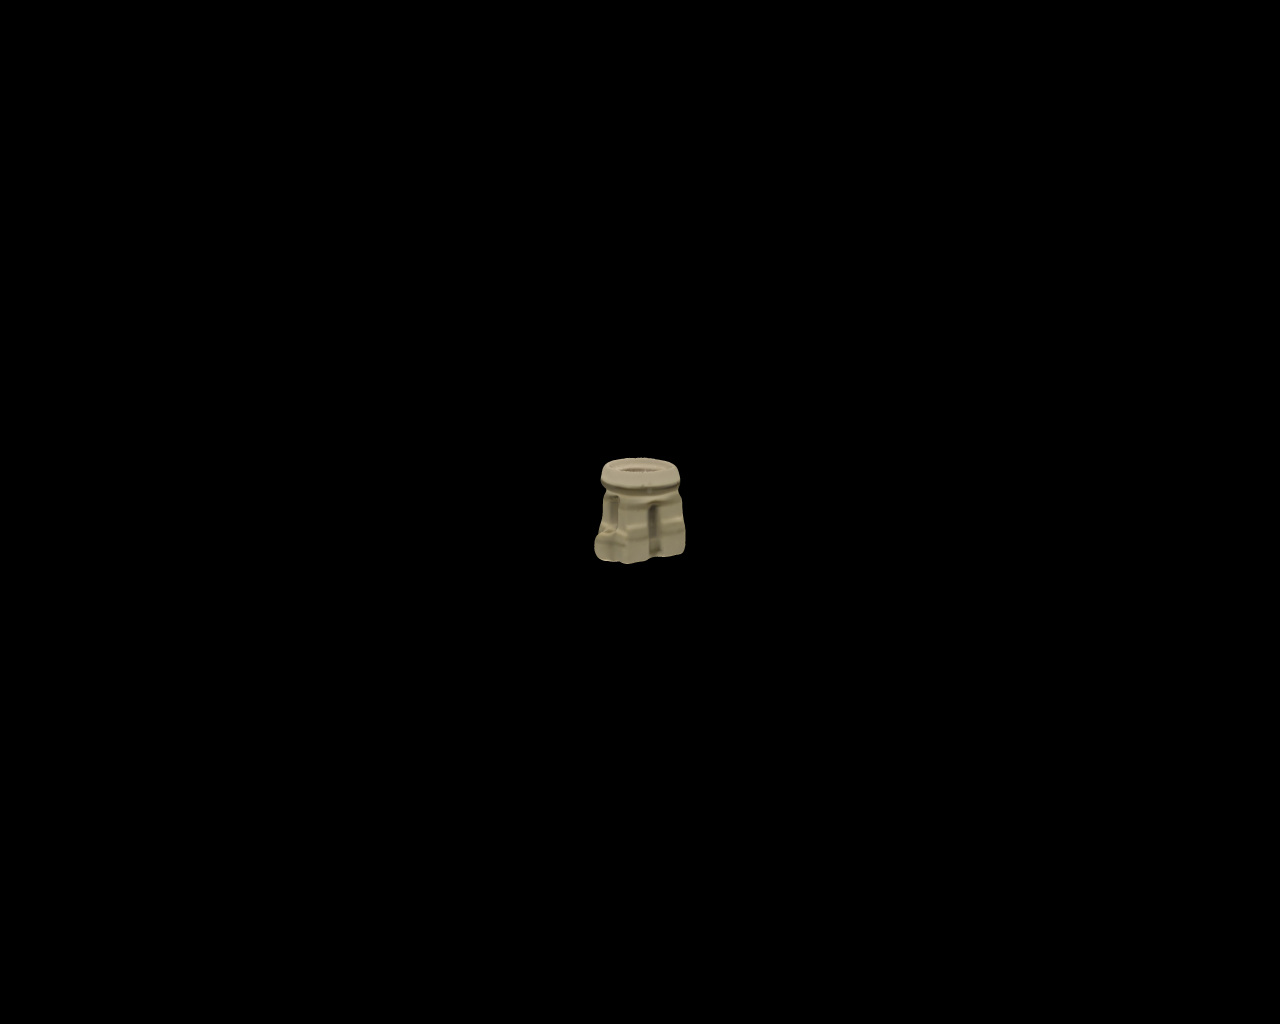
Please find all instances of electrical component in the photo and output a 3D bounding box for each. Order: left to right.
[{"bbox_3d":[0.001,-0.003,0.650,0.066,0.055,0.048,-9,19,-29],"label":"electrical component"}]
